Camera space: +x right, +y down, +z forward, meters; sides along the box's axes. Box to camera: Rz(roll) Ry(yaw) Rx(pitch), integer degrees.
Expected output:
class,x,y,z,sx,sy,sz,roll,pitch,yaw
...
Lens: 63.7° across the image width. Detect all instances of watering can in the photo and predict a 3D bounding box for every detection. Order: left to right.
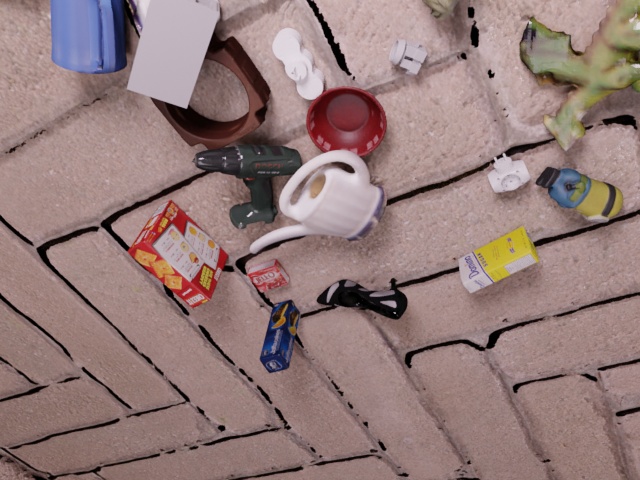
class,x,y,z,sx,sy,sz,roll,pitch,yaw
watering can,0.003,-0.058,1.145,0.223,0.106,0.341,21,129,-26

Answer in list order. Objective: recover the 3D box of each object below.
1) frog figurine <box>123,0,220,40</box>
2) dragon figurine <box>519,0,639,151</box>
class,x,y,z,sx,sy,sz,roll,pitch,yaw
frog figurine,-0.270,-0.429,0.938,0.160,0.124,0.135,-26,119,-17
dragon figurine,0.474,-0.343,0.890,0.243,0.125,0.401,2,126,17
